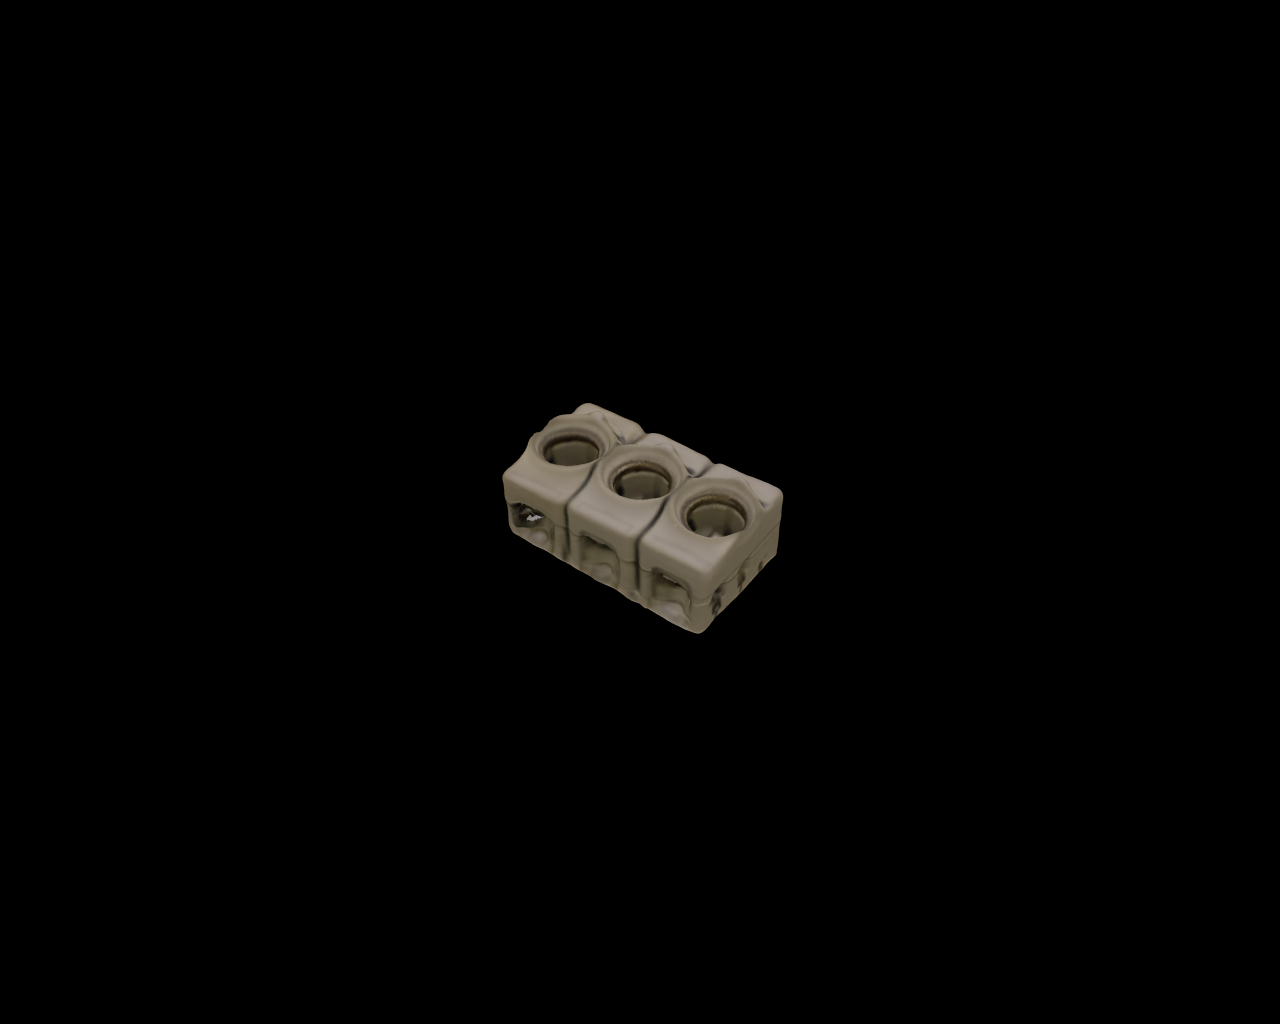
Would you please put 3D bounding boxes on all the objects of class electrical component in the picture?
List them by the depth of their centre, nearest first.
[{"bbox_3d":[0.001,-0.003,0.650,0.150,0.061,0.090,27,50,25],"label":"electrical component"}]
